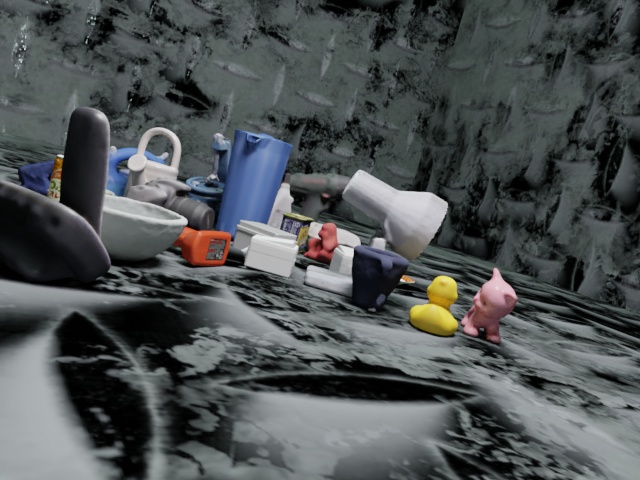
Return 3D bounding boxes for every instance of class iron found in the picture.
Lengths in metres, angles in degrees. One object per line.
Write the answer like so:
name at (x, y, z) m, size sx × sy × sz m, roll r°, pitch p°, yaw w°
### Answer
iron at (-0.444, -0.151, 1.313) m, size 0.118 × 0.141 × 0.259 m, roll 18°, pitch 6°, yaw 25°

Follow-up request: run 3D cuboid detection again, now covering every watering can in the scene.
watering can at (-0.356, -0.144, 1.226) m, size 0.101 × 0.194 × 0.172 m, roll 14°, pitch 6°, yaw -15°

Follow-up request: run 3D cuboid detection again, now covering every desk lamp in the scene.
desk lamp at (0.097, -0.003, 1.000) m, size 0.203 × 0.213 × 0.118 m, roll 15°, pitch 6°, yaw -3°

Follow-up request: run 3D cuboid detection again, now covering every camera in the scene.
camera at (-0.280, -0.061, 1.101) m, size 0.136 × 0.101 × 0.143 m, roll 17°, pitch 6°, yaw 13°

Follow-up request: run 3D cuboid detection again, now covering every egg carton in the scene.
egg carton at (0.028, 0.003, 1.478) m, size 0.151 × 0.069 × 0.107 m, roll 14°, pitch 6°, yaw -21°

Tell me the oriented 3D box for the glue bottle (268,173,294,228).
glue bottle at (-0.104, -0.093, 1.520) m, size 0.078 × 0.173 × 0.037 m, roll 12°, pitch 7°, yaw -32°

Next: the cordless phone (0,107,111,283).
cordless phone at (-0.285, -0.057, 0.624) m, size 0.147 × 0.185 × 0.094 m, roll 19°, pitch 6°, yaw 26°

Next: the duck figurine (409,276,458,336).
duck figurine at (0.186, 0.099, 0.900) m, size 0.077 × 0.086 × 0.105 m, roll 18°, pitch 6°, yaw 20°

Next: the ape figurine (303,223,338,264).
ape figurine at (0.012, 0.005, 1.305) m, size 0.076 × 0.092 × 0.077 m, roll 14°, pitch 6°, yaw -14°

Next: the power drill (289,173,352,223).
power drill at (0.003, -0.085, 1.560) m, size 0.229 × 0.208 × 0.076 m, roll 16°, pitch 6°, yaw 5°

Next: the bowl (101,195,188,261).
bowl at (-0.274, -0.014, 0.794) m, size 0.167 × 0.075 × 0.167 m, roll 16°, pitch 6°, yaw -1°

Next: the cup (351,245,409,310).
cup at (0.089, 0.066, 0.911) m, size 0.092 × 0.095 × 0.117 m, roll 15°, pitch 6°, yaw -5°

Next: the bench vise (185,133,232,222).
bench vise at (-0.262, -0.153, 1.441) m, size 0.121 × 0.220 × 0.207 m, roll 16°, pitch 6°, yaw 1°

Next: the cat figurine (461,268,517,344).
cat figurine at (0.284, 0.105, 0.952) m, size 0.067 × 0.118 × 0.128 m, roll 16°, pitch 6°, yaw 7°

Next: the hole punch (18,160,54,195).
hole punch at (-0.535, -0.132, 1.135) m, size 0.101 × 0.091 × 0.108 m, roll 15°, pitch 6°, yaw -6°
